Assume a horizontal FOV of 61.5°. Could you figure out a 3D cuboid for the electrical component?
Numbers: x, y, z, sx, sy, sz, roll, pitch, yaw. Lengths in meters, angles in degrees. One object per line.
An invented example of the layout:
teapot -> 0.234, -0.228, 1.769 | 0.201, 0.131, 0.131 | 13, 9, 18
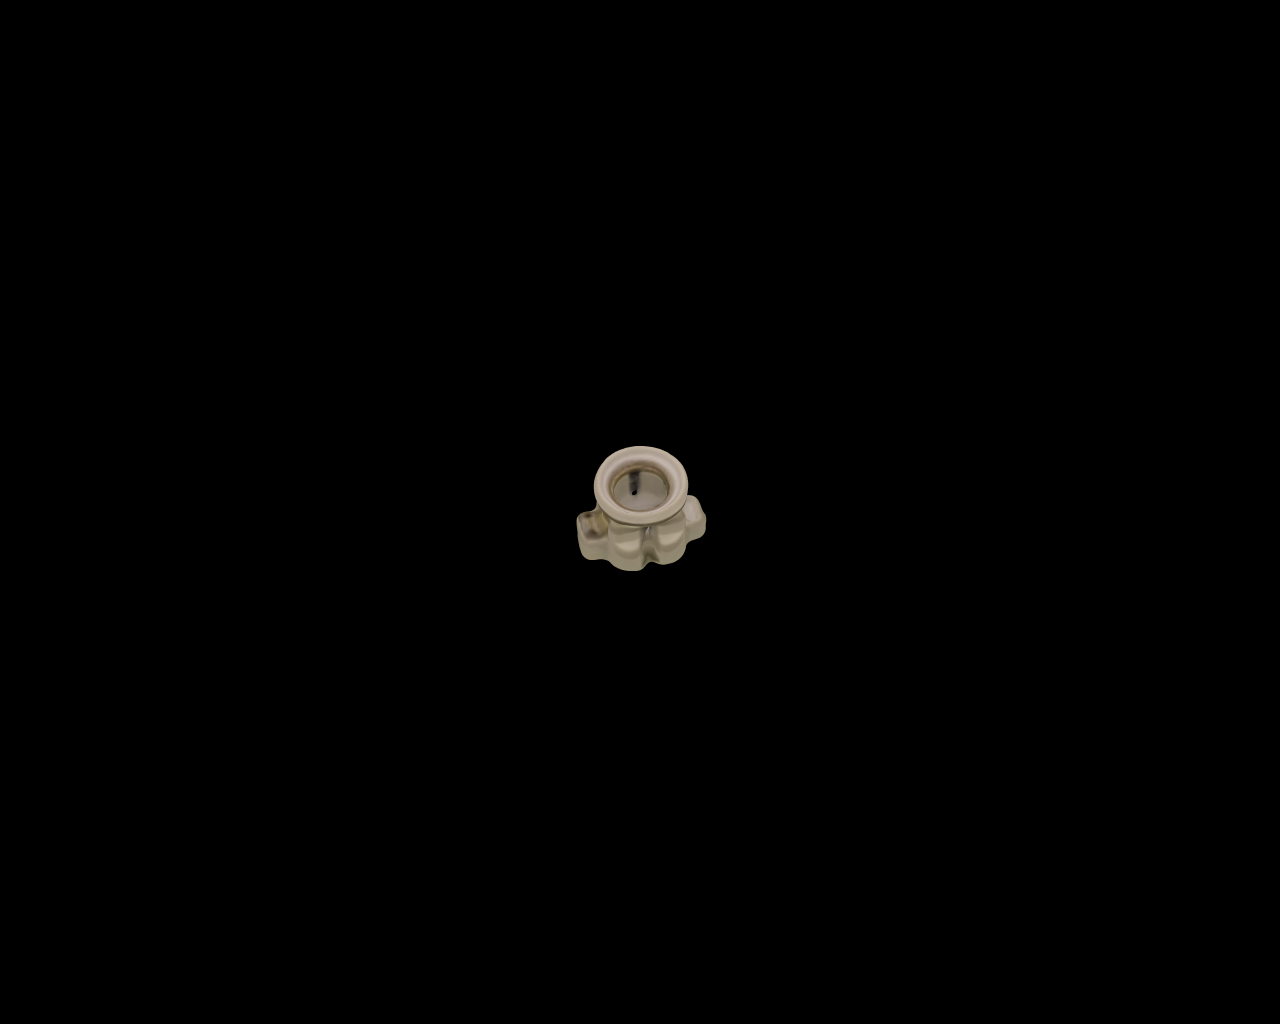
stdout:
electrical component -> 0.001, -0.003, 0.650 | 0.078, 0.058, 0.056 | -10, -36, -7
